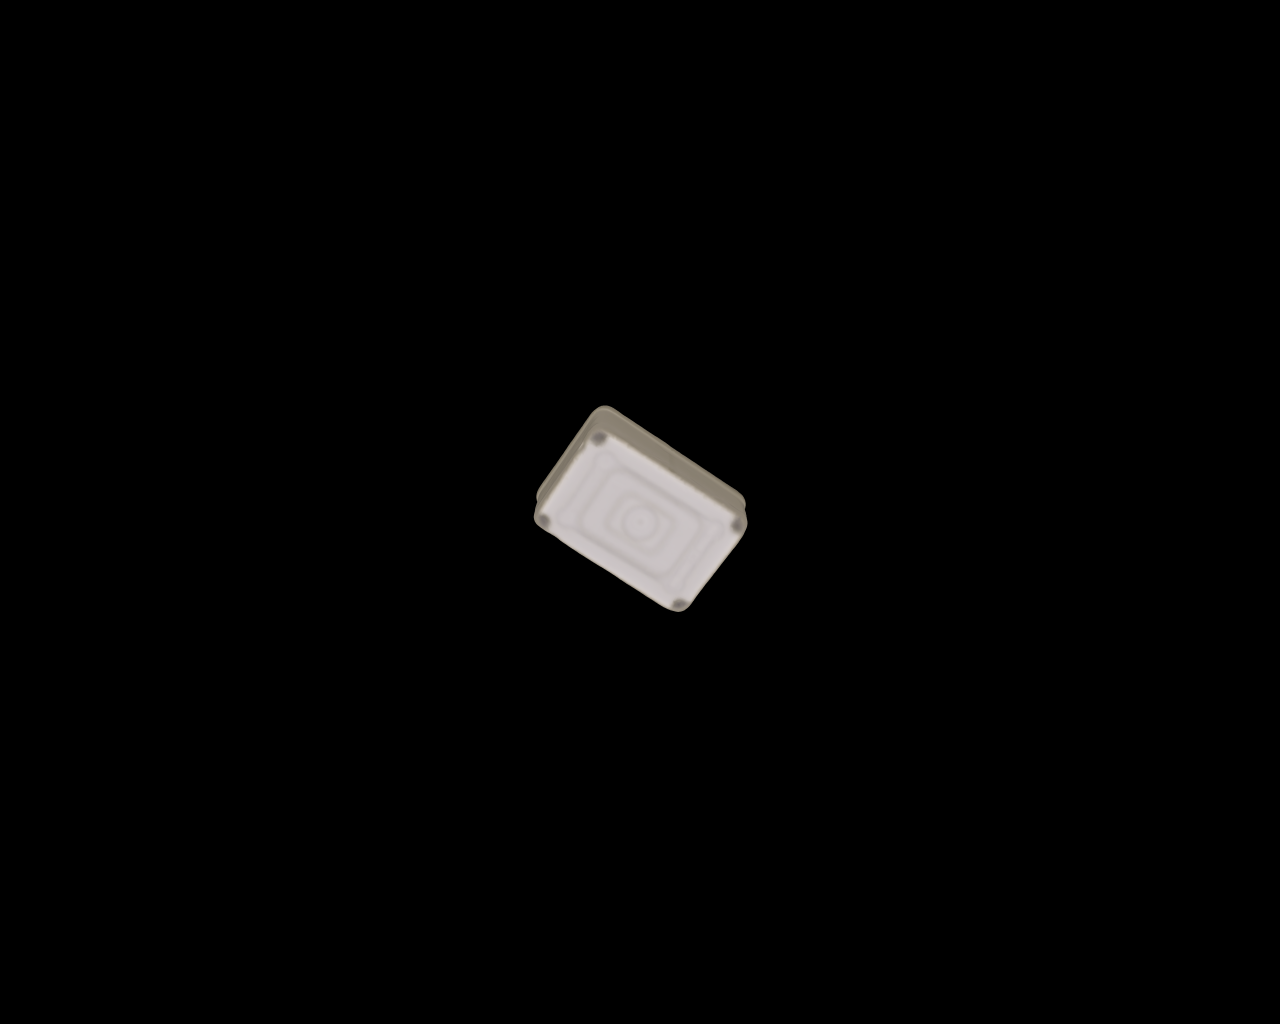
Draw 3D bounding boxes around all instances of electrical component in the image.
[{"bbox_3d":[0.001,-0.003,0.650,0.113,0.078,0.057,33,16,-11],"label":"electrical component"}]
